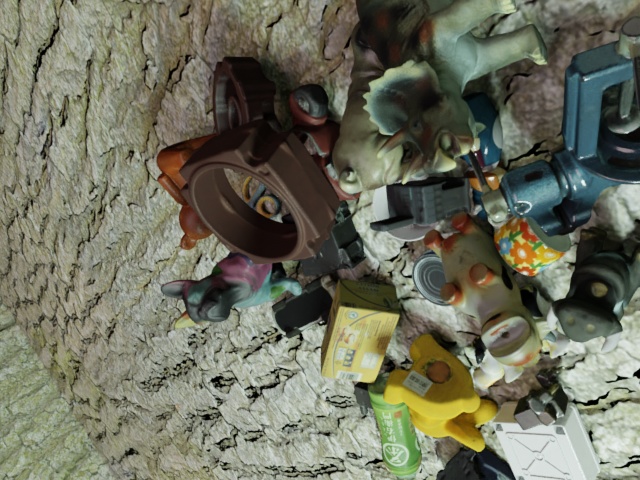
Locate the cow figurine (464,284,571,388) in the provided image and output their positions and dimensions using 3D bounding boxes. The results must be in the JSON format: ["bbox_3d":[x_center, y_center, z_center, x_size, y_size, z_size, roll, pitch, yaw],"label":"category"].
[{"bbox_3d":[0.251,0.134,0.725,0.098,0.068,0.167,53,133,14],"label":"cow figurine"}]

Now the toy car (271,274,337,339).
[{"bbox_3d":[-0.022,0.121,0.974,0.202,0.056,0.073,-34,82,45],"label":"toy car"}]

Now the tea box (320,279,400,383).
[{"bbox_3d":[0.061,0.151,0.877,0.098,0.068,0.169,10,126,-7],"label":"tea box"}]

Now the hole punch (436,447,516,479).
[{"bbox_3d":[0.262,0.400,0.865,0.142,0.092,0.116,108,149,-42],"label":"hole punch"}]

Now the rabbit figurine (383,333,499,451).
[{"bbox_3d":[0.190,0.249,0.835,0.163,0.122,0.173,21,141,21],"label":"rabbit figurine"}]

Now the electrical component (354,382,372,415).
[{"bbox_3d":[0.091,0.286,0.987,0.063,0.021,0.093,9,119,39],"label":"electrical component"}]

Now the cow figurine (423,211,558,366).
[{"bbox_3d":[0.207,0.068,0.653,0.127,0.195,0.085,30,122,-29],"label":"cow figurine"}]

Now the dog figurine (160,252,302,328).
[{"bbox_3d":[-0.156,0.066,0.912,0.192,0.219,0.108,39,145,57],"label":"dog figurine"}]

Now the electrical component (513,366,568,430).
[{"bbox_3d":[0.294,0.208,0.711,0.078,0.102,0.045,-36,83,37],"label":"electrical component"}]

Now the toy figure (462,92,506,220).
[{"bbox_3d":[0.195,-0.097,0.648,0.058,0.064,0.154,9,124,56],"label":"toy figure"}]

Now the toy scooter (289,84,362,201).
[{"bbox_3d":[-0.009,-0.130,0.809,0.135,0.075,0.184,-29,89,48],"label":"toy scooter"}]

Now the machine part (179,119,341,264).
[{"bbox_3d":[-0.090,-0.060,0.781,0.201,0.087,0.201,-9,126,41],"label":"machine part"}]

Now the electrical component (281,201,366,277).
[{"bbox_3d":[-0.002,-0.003,0.885,0.134,0.058,0.114,-13,102,45],"label":"electrical component"}]

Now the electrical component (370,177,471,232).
[{"bbox_3d":[0.112,-0.044,0.640,0.075,0.119,0.047,14,113,63],"label":"electrical component"}]

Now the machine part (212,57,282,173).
[{"bbox_3d":[-0.119,-0.195,0.842,0.180,0.056,0.179,38,134,54],"label":"machine part"}]

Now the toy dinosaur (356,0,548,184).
[{"bbox_3d":[0.101,-0.247,0.572,0.192,0.131,0.405,-27,71,31],"label":"toy dinosaur"}]

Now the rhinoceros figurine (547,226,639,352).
[{"bbox_3d":[0.289,0.049,0.559,0.073,0.190,0.112,26,114,28],"label":"rhinoceros figurine"}]

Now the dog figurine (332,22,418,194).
[{"bbox_3d":[0.058,-0.170,0.662,0.121,0.172,0.190,-5,116,32],"label":"dog figurine"}]

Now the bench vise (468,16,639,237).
[{"bbox_3d":[0.247,-0.097,0.489,0.224,0.240,0.129,-11,63,18],"label":"bench vise"}]

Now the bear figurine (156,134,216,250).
[{"bbox_3d":[-0.225,-0.085,0.996,0.132,0.120,0.195,-1,113,39],"label":"bear figurine"}]
